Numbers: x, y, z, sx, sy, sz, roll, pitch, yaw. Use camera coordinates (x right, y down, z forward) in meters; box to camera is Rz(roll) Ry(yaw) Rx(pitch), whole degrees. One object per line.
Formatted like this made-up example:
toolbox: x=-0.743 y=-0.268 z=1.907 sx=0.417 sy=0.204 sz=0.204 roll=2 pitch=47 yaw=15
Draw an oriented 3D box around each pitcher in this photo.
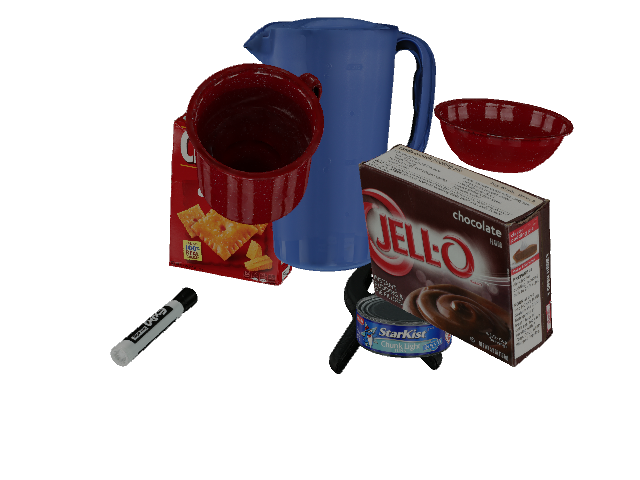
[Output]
pitcher: x=0.018 y=-0.098 z=1.061 sx=0.149 sy=0.243 sz=0.144 roll=11 pitch=18 yaw=33

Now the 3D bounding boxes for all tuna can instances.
tuna can: x=0.074 y=0.074 z=0.942 sx=0.086 sy=0.034 sz=0.086 roll=0 pitch=15 yaw=0

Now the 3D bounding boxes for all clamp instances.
clamp: x=0.077 y=0.082 z=1.190 sx=0.120 sy=0.171 sz=0.039 roll=8 pitch=-42 yaw=1

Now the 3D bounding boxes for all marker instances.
marker: x=-0.146 y=0.075 z=0.960 sx=0.020 sy=0.020 sz=0.121 roll=0 pitch=24 yaw=28

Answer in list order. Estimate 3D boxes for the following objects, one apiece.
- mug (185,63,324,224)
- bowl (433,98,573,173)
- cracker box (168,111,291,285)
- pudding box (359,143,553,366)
mug: x=-0.040 y=-0.072 z=0.755 sx=0.093 sy=0.117 sz=0.081 roll=34 pitch=-24 yaw=12
bowl: x=0.210 y=-0.119 z=1.248 sx=0.162 sy=0.055 sz=0.162 roll=4 pitch=23 yaw=-2
cracker box: x=-0.117 y=-0.056 z=1.442 sx=0.164 sy=0.214 sz=0.072 roll=11 pitch=25 yaw=13
pudding box: x=0.074 y=0.005 z=0.588 sx=0.039 sy=0.090 sz=0.114 roll=-32 pitch=38 yaw=-31
